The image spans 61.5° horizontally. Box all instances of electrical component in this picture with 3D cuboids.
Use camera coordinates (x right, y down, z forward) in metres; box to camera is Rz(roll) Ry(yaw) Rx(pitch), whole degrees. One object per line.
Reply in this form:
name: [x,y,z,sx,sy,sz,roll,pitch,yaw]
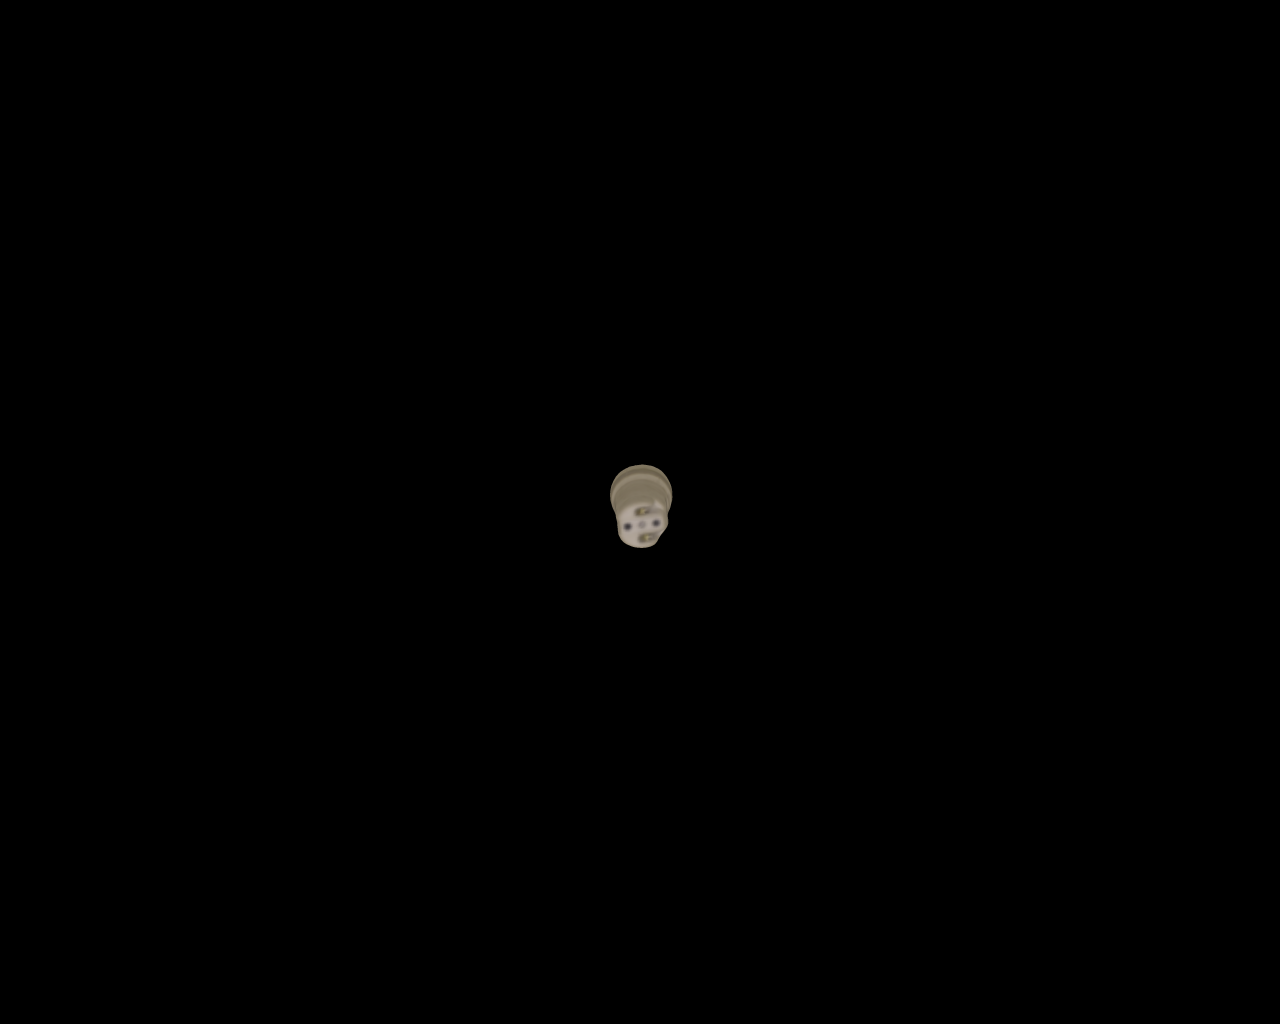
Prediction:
electrical component: [0.001,-0.003,0.650,0.040,0.040,0.046,0,28,0]
